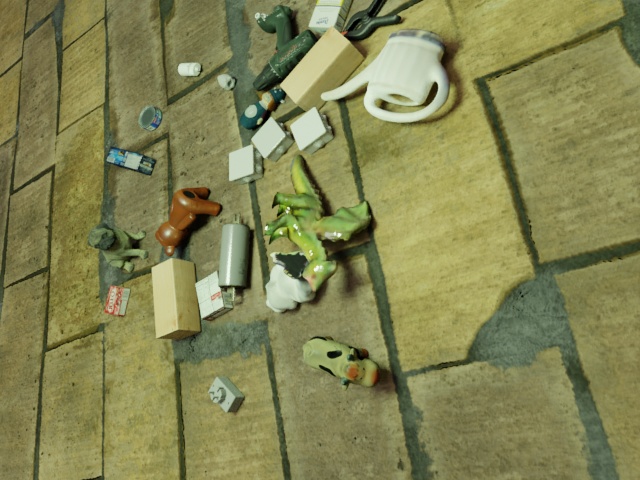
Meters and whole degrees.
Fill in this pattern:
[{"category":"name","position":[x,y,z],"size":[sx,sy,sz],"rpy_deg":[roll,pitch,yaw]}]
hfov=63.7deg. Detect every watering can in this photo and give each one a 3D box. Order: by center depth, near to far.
[{"category":"watering can","position":[0.164,-0.400,1.241],"size":[0.350,0.103,0.225],"rpy_deg":[22,88,36]}]

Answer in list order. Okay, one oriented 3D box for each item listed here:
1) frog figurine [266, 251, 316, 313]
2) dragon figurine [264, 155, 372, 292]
[{"category":"frog figurine","position":[-0.069,0.113,1.261],"size":[0.138,0.124,0.156],"rpy_deg":[27,129,28]},{"category":"dragon figurine","position":[0.004,-0.063,1.242],"size":[0.243,0.119,0.420],"rpy_deg":[8,53,9]}]
